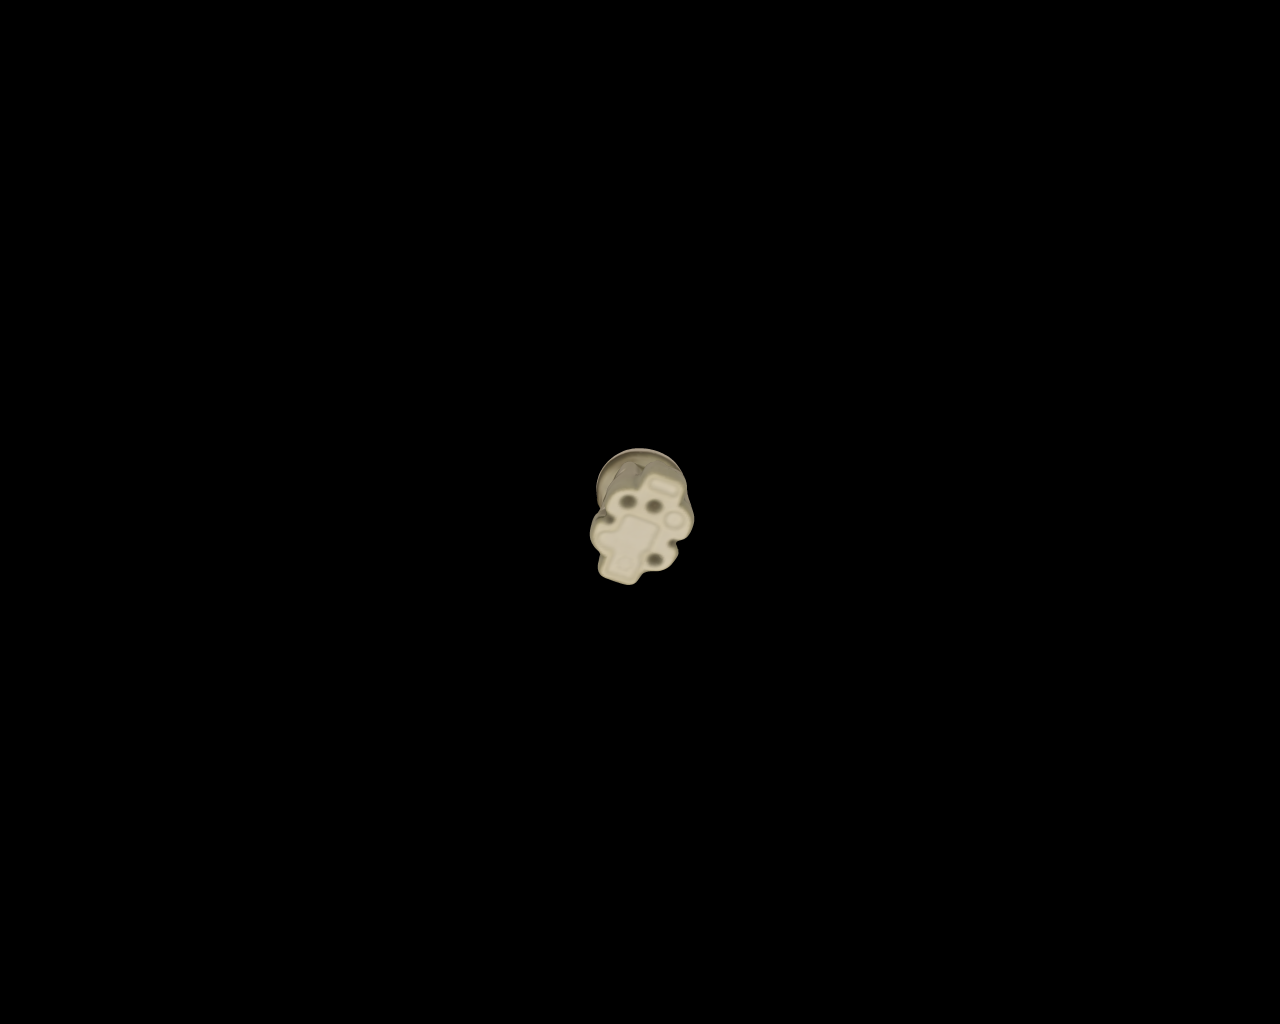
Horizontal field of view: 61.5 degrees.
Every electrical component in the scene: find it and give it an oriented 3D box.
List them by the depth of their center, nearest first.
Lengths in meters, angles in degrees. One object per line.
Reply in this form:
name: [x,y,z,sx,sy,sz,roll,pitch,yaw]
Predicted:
electrical component: [0.001,-0.003,0.650,0.058,0.078,0.057,21,28,-12]
